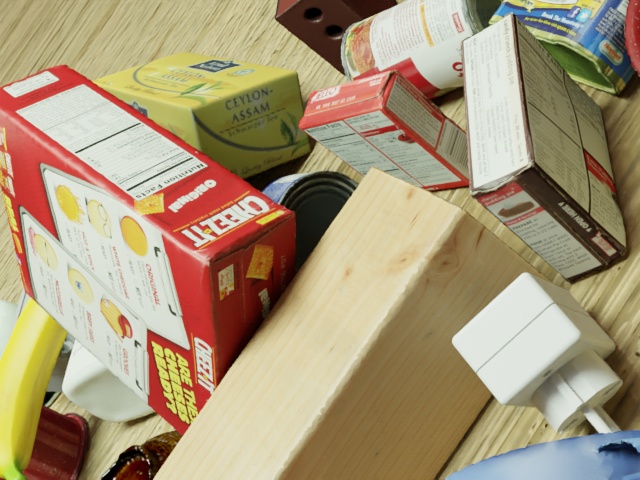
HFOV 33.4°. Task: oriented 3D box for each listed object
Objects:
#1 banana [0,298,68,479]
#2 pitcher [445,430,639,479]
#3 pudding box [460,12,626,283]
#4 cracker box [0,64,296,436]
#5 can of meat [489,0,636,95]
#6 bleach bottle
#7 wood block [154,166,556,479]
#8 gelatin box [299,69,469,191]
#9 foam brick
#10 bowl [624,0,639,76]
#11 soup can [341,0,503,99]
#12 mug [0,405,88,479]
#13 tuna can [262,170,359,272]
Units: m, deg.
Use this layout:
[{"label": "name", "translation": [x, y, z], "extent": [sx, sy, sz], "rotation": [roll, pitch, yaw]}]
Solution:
[{"label": "banana", "translation": [-0.201, 0.090, 0.765], "extent": [0.070, 0.037, 0.197], "rotation": [-12, 54, 32]}, {"label": "pitcher", "translation": [0.102, 0.180, 0.297], "extent": [0.145, 0.149, 0.243], "rotation": [-32, 47, 39]}, {"label": "pudding box", "translation": [0.113, -0.048, 0.548], "extent": [0.039, 0.090, 0.113], "rotation": [-30, 40, 32]}, {"label": "cracker box", "translation": [-0.107, 0.010, 0.645], "extent": [0.214, 0.164, 0.072], "rotation": [33, 50, 32]}, {"label": "can of meat", "translation": [0.156, -0.138, 0.606], "extent": [0.084, 0.057, 0.102], "rotation": [-55, 32, 3]}, {"label": "bleach bottle", "translation": [-0.127, 0.013, 0.825], "extent": [0.103, 0.068, 0.250], "rotation": [-28, 39, 31]}, {"label": "wood block", "translation": [0.017, 0.077, 0.557], "extent": [0.206, 0.090, 0.090], "rotation": [-55, 33, -1]}, {"label": "gelatin box", "translation": [0.044, -0.063, 0.650], "extent": [0.073, 0.089, 0.030], "rotation": [-7, 55, 49]}, {"label": "foam brick", "translation": [0.012, -0.172, 0.799], "extent": [0.053, 0.078, 0.051], "rotation": [-29, 41, 36]}, {"label": "bowl", "translation": [0.227, -0.116, 0.496], "extent": [0.162, 0.055, 0.162], "rotation": [-32, 39, 31]}, {"label": "soup can", "translation": [0.073, -0.128, 0.691], "extent": [0.102, 0.068, 0.068], "rotation": [-19, 47, 41]}, {"label": "mug", "translation": [-0.241, 0.153, 0.822], "extent": [0.093, 0.081, 0.117], "rotation": [-47, 34, 12]}, {"label": "tuna can", "translation": [-0.004, 0.001, 0.657], "extent": [0.034, 0.086, 0.086], "rotation": [-1, 60, 53]}]
